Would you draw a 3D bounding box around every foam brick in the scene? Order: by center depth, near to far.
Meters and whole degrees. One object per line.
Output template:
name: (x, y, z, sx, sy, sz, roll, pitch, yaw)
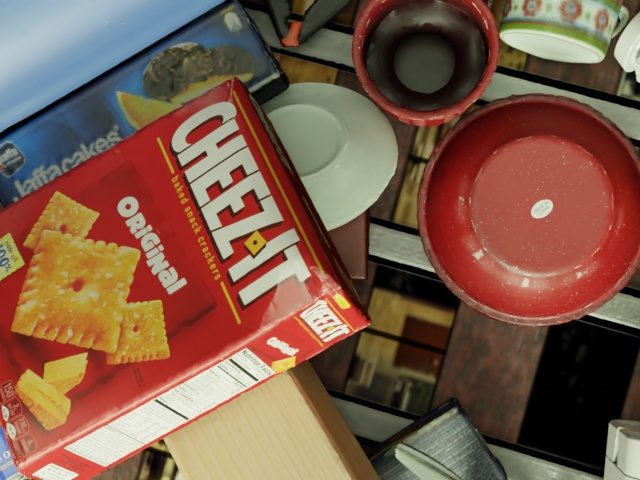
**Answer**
foam brick: (-0.005, 0.001, 0.728, 0.078, 0.051, 0.053, 1, 87, 7)

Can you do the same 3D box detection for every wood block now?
wood block: (-0.042, 0.115, 0.673, 0.091, 0.090, 0.206, -36, 61, 4)

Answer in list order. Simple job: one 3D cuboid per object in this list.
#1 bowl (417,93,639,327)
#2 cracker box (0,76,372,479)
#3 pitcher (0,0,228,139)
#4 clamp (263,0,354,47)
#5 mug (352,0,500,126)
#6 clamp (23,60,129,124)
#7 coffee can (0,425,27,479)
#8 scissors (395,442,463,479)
bowl: (0.145, -0.022, 0.711, 0.162, 0.055, 0.162, 0, 89, 7)
cracker box: (-0.102, 0.024, 0.639, 0.214, 0.072, 0.164, -30, 62, 5)
pitcher: (-0.156, -0.174, 0.667, 0.243, 0.149, 0.145, -27, 86, 2)
clamp: (0.009, -0.217, 0.735, 0.120, 0.039, 0.171, 6, 101, 1)
mug: (0.078, -0.130, 0.707, 0.093, 0.081, 0.117, 38, 93, 6)
clamp: (-0.212, -0.131, 0.761, 0.164, 0.036, 0.210, -40, 87, 3)
coffee can: (-0.230, 0.098, 0.724, 0.103, 0.102, 0.140, -31, 86, 4)
scissors: (0.086, 0.177, 0.666, 0.096, 0.201, 0.016, -50, 42, 19)
